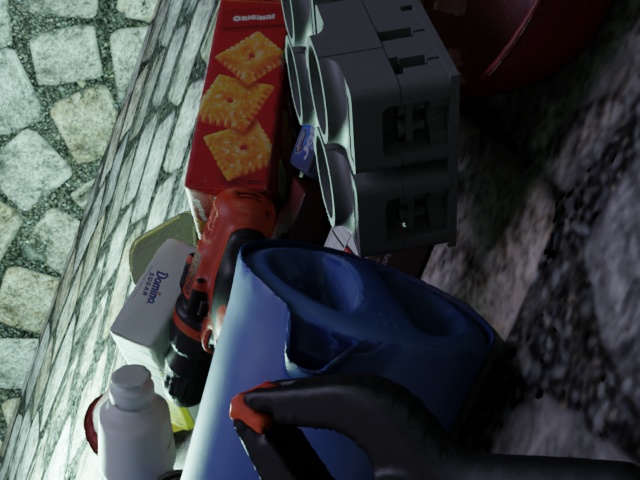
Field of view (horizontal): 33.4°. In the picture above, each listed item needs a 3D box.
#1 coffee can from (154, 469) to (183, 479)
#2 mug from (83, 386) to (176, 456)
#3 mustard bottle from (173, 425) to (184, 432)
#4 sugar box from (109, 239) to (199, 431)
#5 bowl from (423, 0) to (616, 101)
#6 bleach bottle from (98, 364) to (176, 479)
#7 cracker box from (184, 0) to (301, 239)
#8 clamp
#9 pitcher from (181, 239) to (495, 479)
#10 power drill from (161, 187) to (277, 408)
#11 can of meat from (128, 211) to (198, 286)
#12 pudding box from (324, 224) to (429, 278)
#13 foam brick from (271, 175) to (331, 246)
[{"bbox_3d":[-0.088,0.240,0.708,0.103,0.102,0.140,-122,52,-68],"label":"coffee can"},{"bbox_3d":[-0.176,0.170,1.091,0.117,0.093,0.082,-36,-10,-49],"label":"mug"},{"bbox_3d":[-0.132,0.090,1.056,0.096,0.058,0.191,-41,33,36],"label":"mustard bottle"},{"bbox_3d":[-0.116,0.082,0.882,0.093,0.048,0.176,-61,-20,-26],"label":"sugar box"},{"bbox_3d":[0.111,-0.139,0.553,0.162,0.055,0.162,-162,90,-73],"label":"bowl"},{"bbox_3d":[-0.132,0.199,0.793,0.102,0.068,0.251,-111,19,-61],"label":"bleach bottle"},{"bbox_3d":[-0.052,-0.086,0.882,0.164,0.072,0.213,85,-169,-59],"label":"cracker box"},{"bbox_3d":[0.036,0.115,0.419,0.039,0.172,0.120,5,-76,-62],"label":"clamp"},{"bbox_3d":[-0.008,0.129,0.564,0.145,0.149,0.243,40,115,55],"label":"pitcher"},{"bbox_3d":[-0.062,0.081,0.720,0.188,0.057,0.185,-117,40,-55],"label":"power drill"},{"bbox_3d":[-0.112,0.016,0.972,0.102,0.083,0.057,-27,62,37],"label":"can of meat"},{"bbox_3d":[0.036,0.000,0.676,0.113,0.039,0.090,-66,18,11],"label":"pudding box"},{"bbox_3d":[-0.005,0.001,0.774,0.051,0.053,0.078,-130,59,-70],"label":"foam brick"}]
